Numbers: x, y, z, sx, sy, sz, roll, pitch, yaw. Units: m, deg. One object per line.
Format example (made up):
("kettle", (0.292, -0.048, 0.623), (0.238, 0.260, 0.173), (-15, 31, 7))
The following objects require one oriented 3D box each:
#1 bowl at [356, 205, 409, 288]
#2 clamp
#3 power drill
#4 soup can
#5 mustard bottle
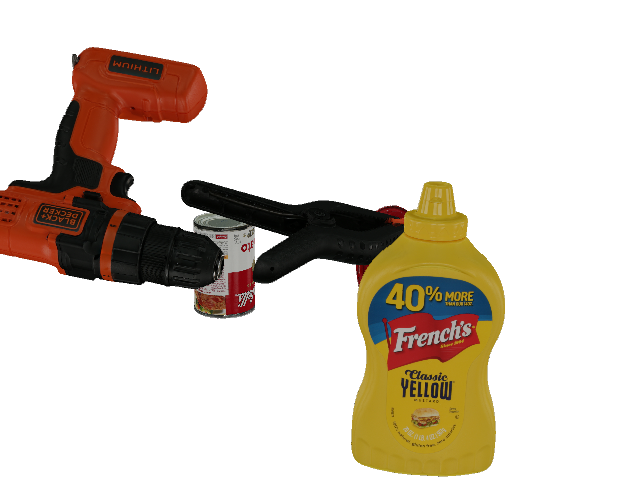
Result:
("bowl", (0.112, 0.036, 1.240), (0.055, 0.162, 0.161), (-10, -6, 40))
("clamp", (-0.005, -0.004, 0.953), (0.209, 0.036, 0.165), (5, 26, -27))
("power drill", (-0.145, -0.054, 0.802), (0.184, 0.187, 0.057), (12, -34, 4))
("soup can", (-0.106, 0.026, 1.167), (0.068, 0.102, 0.068), (1, 17, 0))
("mustard bottle", (0.072, 0.056, 0.701), (0.096, 0.192, 0.058), (3, 14, 5))
